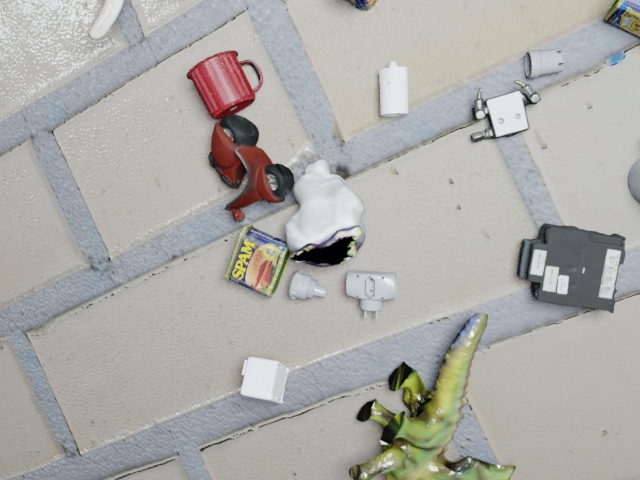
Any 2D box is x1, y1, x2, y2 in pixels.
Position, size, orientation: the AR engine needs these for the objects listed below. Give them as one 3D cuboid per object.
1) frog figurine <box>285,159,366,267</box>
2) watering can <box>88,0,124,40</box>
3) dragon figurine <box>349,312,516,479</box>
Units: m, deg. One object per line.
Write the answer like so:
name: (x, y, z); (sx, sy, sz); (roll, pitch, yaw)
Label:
frog figurine: (0.003, -0.042, 0.832); (0.136, 0.121, 0.163); (-32, 52, 23)
watering can: (-0.275, -0.492, 0.823); (0.348, 0.103, 0.225); (-37, 88, -4)
dragon figurine: (0.200, 0.325, 0.822); (0.241, 0.124, 0.406); (37, 105, -11)
